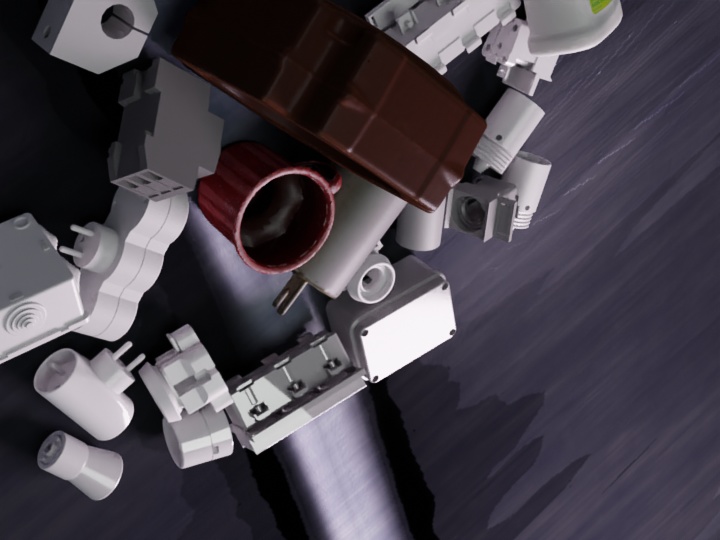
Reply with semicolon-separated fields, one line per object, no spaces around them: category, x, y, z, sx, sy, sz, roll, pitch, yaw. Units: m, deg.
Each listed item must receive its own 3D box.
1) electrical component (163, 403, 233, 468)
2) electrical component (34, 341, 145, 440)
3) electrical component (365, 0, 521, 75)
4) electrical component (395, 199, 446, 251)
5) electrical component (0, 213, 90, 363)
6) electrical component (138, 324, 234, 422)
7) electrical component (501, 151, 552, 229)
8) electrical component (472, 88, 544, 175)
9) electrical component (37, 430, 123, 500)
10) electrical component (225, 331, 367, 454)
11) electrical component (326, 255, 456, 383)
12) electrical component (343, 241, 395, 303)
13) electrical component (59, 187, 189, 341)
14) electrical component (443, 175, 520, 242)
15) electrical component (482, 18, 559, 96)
electrical component;-0.147;0.148;0.971;0.047;0.055;0.055;-17;125;-25
electrical component;-0.214;0.091;0.889;0.079;0.043;0.077;-42;132;-5
electrical component;0.072;-0.215;0.915;0.121;0.063;0.078;-40;133;-12
electrical component;0.058;-0.064;1.009;0.043;0.043;0.081;-14;123;-31
electrical component;-0.256;0.013;0.776;0.100;0.099;0.048;-27;142;-23
electrical component;-0.154;0.095;0.928;0.057;0.058;0.078;-31;105;-14
electrical component;0.159;-0.075;1.079;0.043;0.043;0.081;0;115;-38
electrical component;0.135;-0.128;1.029;0.043;0.043;0.081;32;94;-44
electrical component;-0.241;0.164;0.918;0.044;0.044;0.065;-51;130;-1
electrical component;-0.065;0.109;0.999;0.121;0.079;0.063;-30;101;-20
electrical component;0.032;0.048;1.046;0.113;0.057;0.078;-29;130;-21
electrical component;0.000;0.000;0.993;0.066;0.055;0.048;-43;134;-9
electrical component;-0.197;-0.015;0.835;0.074;0.052;0.138;22;101;-43
electrical component;0.118;-0.062;1.039;0.064;0.081;0.042;-31;134;-49
electrical component;0.151;-0.208;0.995;0.064;0.042;0.081;7;110;-38
